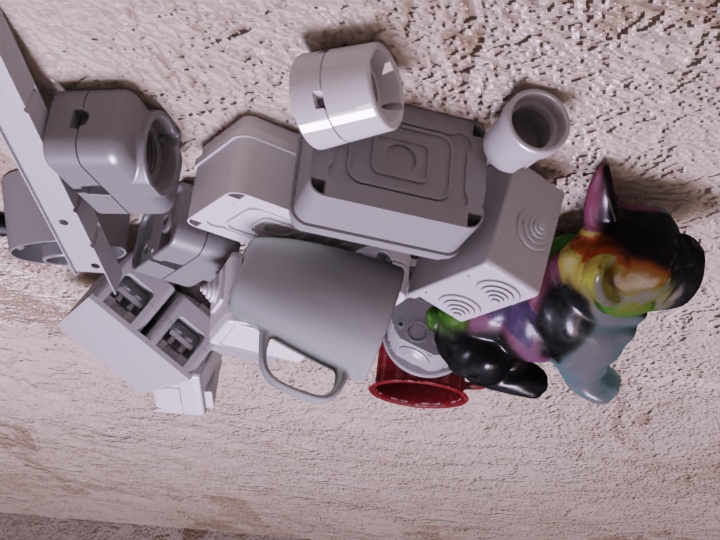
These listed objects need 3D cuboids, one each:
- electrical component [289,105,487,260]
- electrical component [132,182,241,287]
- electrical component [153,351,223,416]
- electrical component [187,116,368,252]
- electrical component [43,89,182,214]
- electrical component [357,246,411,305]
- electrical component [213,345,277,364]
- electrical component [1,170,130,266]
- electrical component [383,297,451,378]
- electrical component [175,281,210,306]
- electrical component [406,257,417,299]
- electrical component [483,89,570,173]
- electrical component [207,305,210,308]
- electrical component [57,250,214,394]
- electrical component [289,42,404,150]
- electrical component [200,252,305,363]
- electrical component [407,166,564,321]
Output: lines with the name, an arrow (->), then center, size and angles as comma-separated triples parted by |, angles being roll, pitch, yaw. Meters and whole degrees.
electrical component -> 0.017, -0.057, 0.672 | 0.113, 0.078, 0.057 | 12, 156, -13
electrical component -> -0.130, -0.024, 0.835 | 0.059, 0.053, 0.095 | 18, 156, -27
electrical component -> -0.175, 0.097, 1.120 | 0.061, 0.096, 0.061 | 5, 130, 6
electrical component -> -0.052, -0.052, 0.735 | 0.113, 0.057, 0.078 | 19, 156, -29
electrical component -> -0.157, -0.076, 0.708 | 0.059, 0.053, 0.095 | 1, 158, 15
electrical component -> 0.000, 0.000, 0.850 | 0.054, 0.059, 0.095 | 15, 157, -19
electrical component -> -0.124, 0.064, 1.073 | 0.066, 0.047, 0.077 | 21, 155, -32
electrical component -> -0.232, -0.038, 0.850 | 0.099, 0.064, 0.099 | -3, 169, -1
electrical component -> 0.061, 0.049, 0.933 | 0.080, 0.080, 0.051 | 7, 154, -1
electrical component -> -0.142, 0.012, 0.949 | 0.043, 0.043, 0.062 | 12, 160, -13
electrical component -> 0.029, 0.010, 0.903 | 0.035, 0.035, 0.061 | 18, 159, -27
electrical component -> 0.098, -0.081, 0.640 | 0.040, 0.040, 0.046 | 11, 164, -12
electrical component -> -0.088, 0.037, 0.990 | 0.100, 0.048, 0.100 | 22, 154, -35
electrical component -> -0.197, 0.049, 0.961 | 0.105, 0.060, 0.186 | 41, 157, -12
electrical component -> -0.006, -0.099, 0.605 | 0.047, 0.055, 0.055 | -8, 155, 25
electrical component -> -0.072, 0.029, 0.800 | 0.096, 0.061, 0.062 | 9, 158, -18
electrical component -> 0.086, -0.019, 0.725 | 0.048, 0.099, 0.100 | 31, 151, -22
